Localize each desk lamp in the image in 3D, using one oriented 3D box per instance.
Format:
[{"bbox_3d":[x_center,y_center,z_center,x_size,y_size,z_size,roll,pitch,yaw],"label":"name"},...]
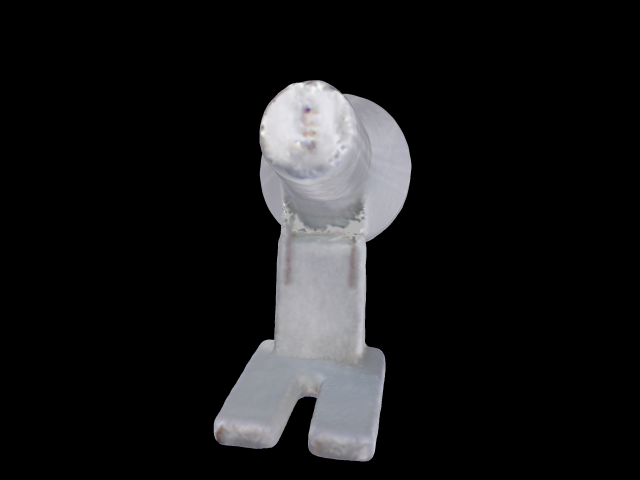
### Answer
[{"bbox_3d":[0.004,0.001,0.400,0.117,0.213,0.203,2,14,8],"label":"desk lamp"}]
